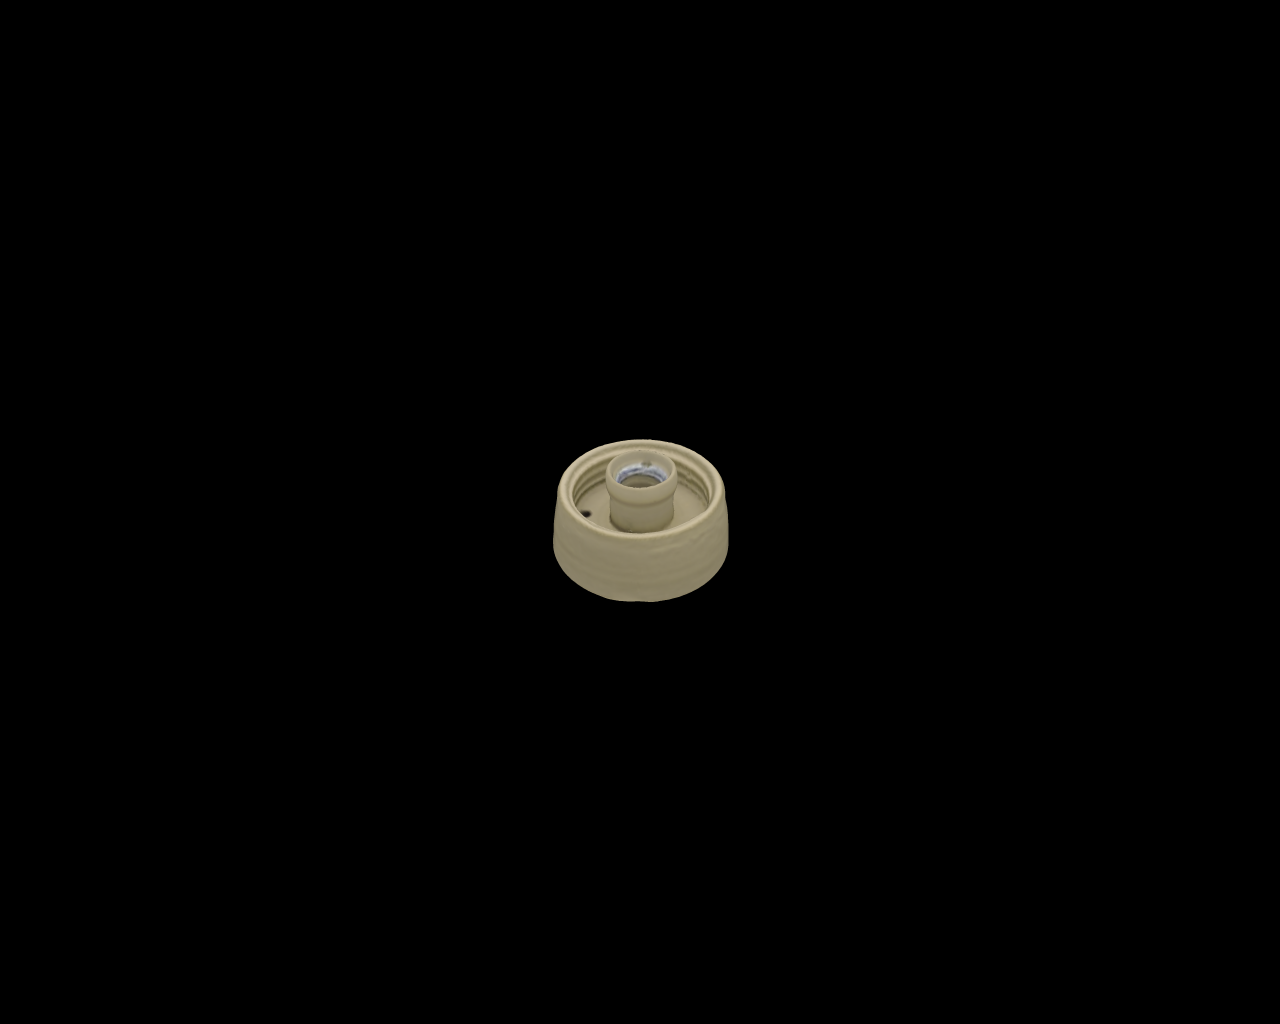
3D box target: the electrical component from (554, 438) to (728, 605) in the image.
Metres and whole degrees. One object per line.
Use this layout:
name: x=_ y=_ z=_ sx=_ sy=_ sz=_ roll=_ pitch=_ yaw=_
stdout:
electrical component: x=0.001 y=-0.003 z=0.650 sx=0.108 sy=0.060 sz=0.108 roll=0 pitch=38 yaw=0
